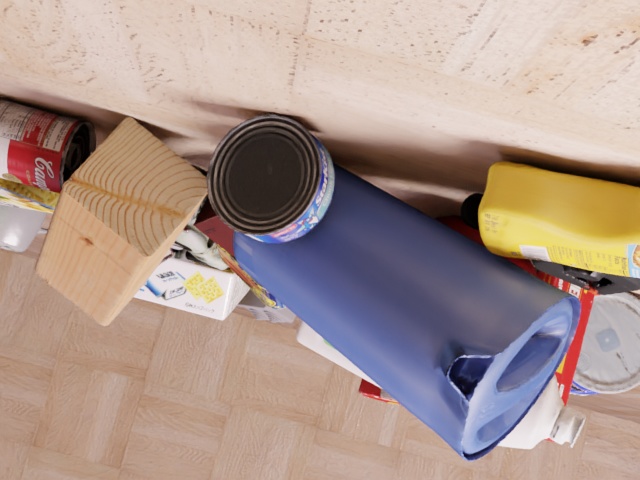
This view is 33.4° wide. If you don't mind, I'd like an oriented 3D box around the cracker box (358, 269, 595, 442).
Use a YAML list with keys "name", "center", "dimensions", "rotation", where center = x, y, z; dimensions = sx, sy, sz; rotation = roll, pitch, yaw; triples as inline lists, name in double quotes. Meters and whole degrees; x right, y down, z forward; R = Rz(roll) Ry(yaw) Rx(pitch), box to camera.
- name: "cracker box"
  center: [0.149, 0.093, 1.030]
  dimensions: [0.072, 0.164, 0.214]
  rotation: [23, 168, -36]

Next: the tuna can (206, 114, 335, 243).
- name: "tuna can"
  center: [-0.033, -0.042, 0.740]
  dimensions: [0.086, 0.086, 0.033]
  rotation: [11, 173, 24]

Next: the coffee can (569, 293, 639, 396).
- name: "coffee can"
  center: [0.283, 0.108, 1.101]
  dimensions: [0.103, 0.103, 0.140]
  rotation: [14, 172, 6]

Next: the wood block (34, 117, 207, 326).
- name: "wood block"
  center: [-0.179, -0.008, 0.937]
  dimensions: [0.091, 0.090, 0.206]
  rotation: [39, 152, -4]

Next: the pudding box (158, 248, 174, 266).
- name: "pudding box"
  center: [-0.204, -0.023, 1.121]
  dimensions: [0.113, 0.039, 0.090]
  rotation: [60, 161, -9]

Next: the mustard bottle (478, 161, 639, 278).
- name: "mustard bottle"
  center: [0.201, -0.003, 0.669]
  dimensions: [0.192, 0.058, 0.096]
  rotation: [12, 167, 22]

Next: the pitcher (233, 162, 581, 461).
- name: "pitcher"
  center: [0.059, 0.038, 0.781]
  dimensions: [0.243, 0.144, 0.149]
  rotation: [35, 149, 28]

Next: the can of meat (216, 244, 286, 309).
- name: "can of meat"
  center: [-0.057, 0.013, 1.024]
  dimensions: [0.102, 0.057, 0.084]
  rotation: [45, 168, 15]

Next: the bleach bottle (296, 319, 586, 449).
- name: "bleach bottle"
  center: [0.108, 0.098, 0.911]
  dimensions: [0.251, 0.102, 0.068]
  rotation: [26, -169, 19]

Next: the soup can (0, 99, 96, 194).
- name: "soup can"
  center: [-0.256, -0.083, 0.929]
  dimensions: [0.102, 0.068, 0.068]
  rotation: [15, 172, 7]

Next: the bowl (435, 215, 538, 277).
- name: "bowl"
  center: [0.131, 0.028, 0.909]
  dimensions: [0.162, 0.055, 0.162]
  rotation: [35, 167, 9]

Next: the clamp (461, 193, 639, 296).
- name: "clamp"
  center: [0.196, 0.008, 0.825]
  dimensions: [0.165, 0.036, 0.210]
  rotation: [13, 172, 15]

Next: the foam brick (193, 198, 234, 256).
- name: "foam brick"
  center: [-0.065, -0.025, 0.939]
  dimensions: [0.053, 0.051, 0.078]
  rotation: [39, 151, -24]
